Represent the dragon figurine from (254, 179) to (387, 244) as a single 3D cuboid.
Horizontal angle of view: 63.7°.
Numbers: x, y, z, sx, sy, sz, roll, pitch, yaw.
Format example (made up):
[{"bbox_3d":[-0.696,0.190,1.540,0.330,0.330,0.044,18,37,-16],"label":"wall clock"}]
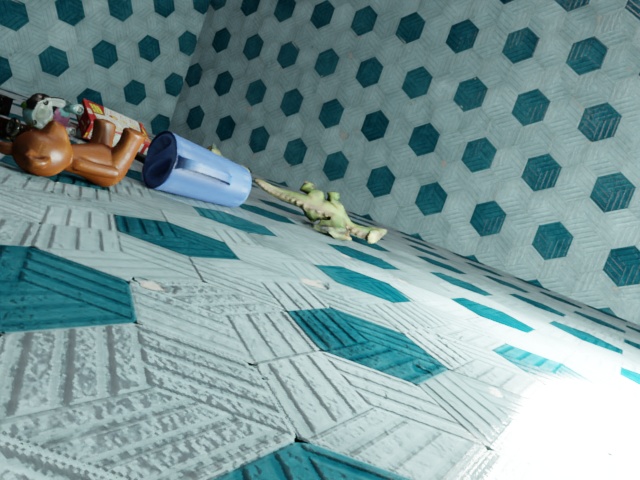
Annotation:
[{"bbox_3d":[0.005,-0.077,1.521,0.409,0.121,0.246,16,15,-19],"label":"dragon figurine"}]
